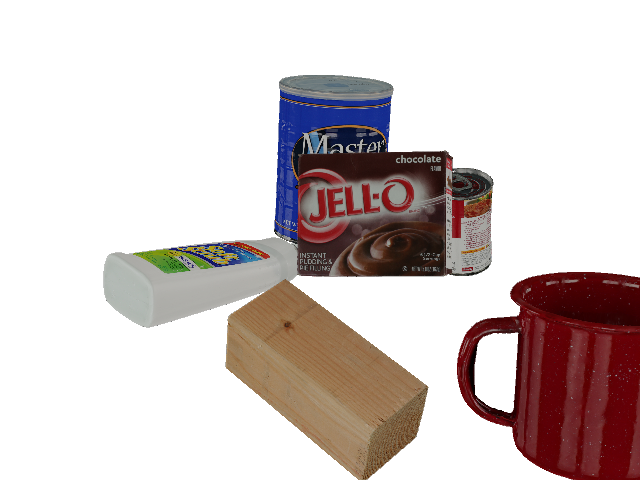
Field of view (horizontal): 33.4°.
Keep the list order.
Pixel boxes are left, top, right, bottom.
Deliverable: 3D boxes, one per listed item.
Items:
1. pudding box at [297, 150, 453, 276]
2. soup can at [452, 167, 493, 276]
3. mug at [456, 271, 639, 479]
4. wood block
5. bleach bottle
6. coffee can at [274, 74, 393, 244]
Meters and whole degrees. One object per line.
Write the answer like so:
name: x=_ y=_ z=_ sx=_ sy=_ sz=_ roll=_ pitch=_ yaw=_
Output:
pudding box: x=0.040 y=-0.019 z=0.779 sx=0.113 sy=0.090 sz=0.039 roll=0 pitch=-2 yaw=14
soup can: x=0.157 y=-0.020 z=1.183 sx=0.068 sy=0.102 sz=0.068 roll=-4 pitch=32 yaw=2
mug: x=0.125 y=0.066 z=0.523 sx=0.117 sy=0.081 sz=0.093 roll=1 pitch=14 yaw=-1
wood block: x=0.003 y=0.145 z=1.131 sx=0.206 sy=0.090 sz=0.090 roll=36 pitch=50 yaw=28
bleach bottle: x=-0.121 y=0.035 z=1.250 sx=0.250 sy=0.068 sz=0.103 roll=-13 pitch=29 yaw=-41
coffee can: x=0.011 y=-0.074 z=0.975 sx=0.103 sy=0.140 sz=0.103 roll=3 pitch=17 yaw=-1
